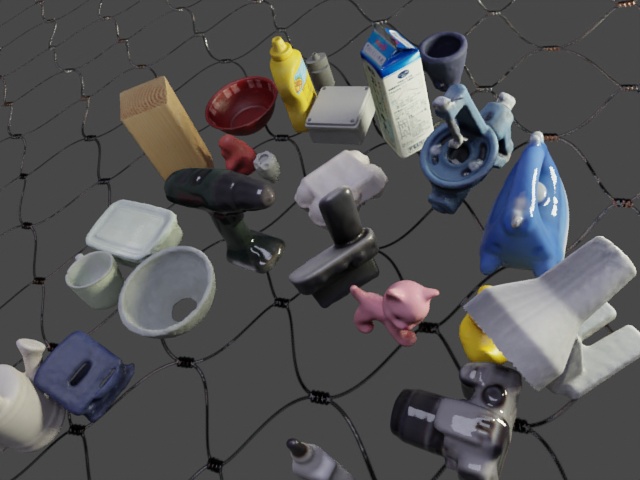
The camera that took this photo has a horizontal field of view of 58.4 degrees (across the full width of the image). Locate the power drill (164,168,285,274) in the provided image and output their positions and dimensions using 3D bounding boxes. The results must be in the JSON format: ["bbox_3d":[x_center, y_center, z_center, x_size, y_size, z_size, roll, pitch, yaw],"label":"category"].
[{"bbox_3d":[-0.135,-0.037,0.917,0.228,0.209,0.076,16,61,29],"label":"power drill"}]

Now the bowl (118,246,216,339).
[{"bbox_3d":[-0.238,0.096,0.939,0.167,0.075,0.167,-10,52,13],"label":"bowl"}]

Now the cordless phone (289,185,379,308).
[{"bbox_3d":[0.008,0.003,0.851,0.148,0.185,0.094,-35,51,-8],"label":"cordless phone"}]

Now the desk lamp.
[{"bbox_3d":[0.278,0.097,0.665,0.203,0.214,0.117,-31,50,-5],"label":"desk lamp"}]

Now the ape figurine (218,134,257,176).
[{"bbox_3d":[-0.164,-0.167,1.102,0.076,0.092,0.078,6,57,23],"label":"ape figurine"}]

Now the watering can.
[{"bbox_3d":[-0.474,0.228,0.844,0.100,0.194,0.173,-2,54,18],"label":"watering can"}]

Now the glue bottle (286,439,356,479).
[{"bbox_3d":[-0.005,0.263,0.665,0.077,0.173,0.037,16,61,29],"label":"glue bottle"}]

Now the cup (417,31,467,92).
[{"bbox_3d":[0.223,-0.325,1.082,0.117,0.095,0.091,-21,50,4],"label":"cup"}]

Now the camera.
[{"bbox_3d":[0.162,0.210,0.694,0.136,0.101,0.143,12,59,27],"label":"camera"}]

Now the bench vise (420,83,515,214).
[{"bbox_3d":[0.222,-0.174,0.886,0.121,0.220,0.207,11,59,27],"label":"bench vise"}]

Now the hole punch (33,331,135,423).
[{"bbox_3d":[-0.363,0.209,0.887,0.100,0.091,0.109,21,63,31],"label":"hole punch"}]

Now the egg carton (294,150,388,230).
[{"bbox_3d":[0.036,-0.087,0.984,0.150,0.070,0.107,-36,51,-9],"label":"egg carton"}]

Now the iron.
[{"bbox_3d":[0.302,-0.072,0.832,0.118,0.142,0.258,7,57,24],"label":"iron"}]

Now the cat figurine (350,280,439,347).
[{"bbox_3d":[0.101,0.090,0.796,0.127,0.118,0.067,12,59,27],"label":"cat figurine"}]

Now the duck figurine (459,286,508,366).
[{"bbox_3d":[0.221,0.110,0.758,0.077,0.086,0.104,0,54,20],"label":"duck figurine"}]
